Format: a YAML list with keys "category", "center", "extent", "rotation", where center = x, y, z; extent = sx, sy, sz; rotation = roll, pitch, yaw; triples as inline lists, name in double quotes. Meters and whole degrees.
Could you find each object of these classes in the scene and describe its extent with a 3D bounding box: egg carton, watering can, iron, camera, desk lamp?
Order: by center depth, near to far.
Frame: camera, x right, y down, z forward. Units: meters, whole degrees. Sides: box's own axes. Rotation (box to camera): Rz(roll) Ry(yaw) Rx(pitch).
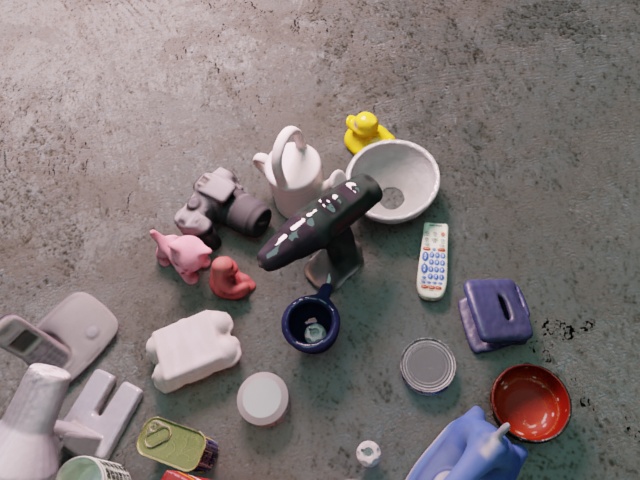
- category: "iron"
  center: [0.170, 0.343, 0.767]
  extent: [0.118, 0.141, 0.258]
  rotation: [40, 75, 23]
- category: "desk lamp"
  center: [-0.388, 0.273, 0.833]
  extent: [0.117, 0.214, 0.203]
  rotation: [19, 68, 16]
- category: "egg carton"
  center: [-0.207, 0.180, 0.937]
  extent: [0.150, 0.069, 0.107]
  rotation: [-23, 63, -4]
- category: "watering can"
  center: [-0.037, -0.120, 0.993]
  extent: [0.172, 0.194, 0.101]
  rotation: [0, 64, 8]
- category: "camera"
  center: [-0.168, -0.050, 1.028]
  extent: [0.136, 0.101, 0.143]
  rotation: [28, 70, 19]

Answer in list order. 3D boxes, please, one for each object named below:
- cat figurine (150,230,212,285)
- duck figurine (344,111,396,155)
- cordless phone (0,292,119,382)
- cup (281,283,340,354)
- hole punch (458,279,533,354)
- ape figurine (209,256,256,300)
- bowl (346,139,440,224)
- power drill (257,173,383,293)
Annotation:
- category: "cat figurine"
  center: [-0.242, 0.019, 0.993]
  extent: [0.127, 0.118, 0.067]
  rotation: [29, 71, 19]
- category: "duck figurine"
  center: [0.093, -0.203, 1.078]
  extent: [0.104, 0.086, 0.077]
  rotation: [23, 69, 17]
- category: "cordless phone"
  center: [-0.425, 0.142, 0.919]
  extent: [0.094, 0.185, 0.148]
  rotation: [32, 72, 21]
- category: "cup"
  center: [-0.005, 0.134, 0.919]
  extent: [0.091, 0.095, 0.118]
  rotation: [17, 67, 15]
- category: "hole punch"
  center: [0.276, 0.112, 0.896]
  extent: [0.101, 0.091, 0.108]
  rotation: [-13, 63, 1]
- category: "ape figurine"
  center: [-0.158, 0.059, 0.977]
  extent: [0.076, 0.092, 0.077]
  rotation: [-14, 63, 0]
- category: "bowl"
  center: [0.129, -0.093, 1.025]
  extent: [0.167, 0.075, 0.167]
  rotation: [-3, 64, 6]
- category: "power drill"
  center: [0.008, 0.003, 0.918]
  extent: [0.230, 0.209, 0.075]
  rotation: [-43, 66, -14]
